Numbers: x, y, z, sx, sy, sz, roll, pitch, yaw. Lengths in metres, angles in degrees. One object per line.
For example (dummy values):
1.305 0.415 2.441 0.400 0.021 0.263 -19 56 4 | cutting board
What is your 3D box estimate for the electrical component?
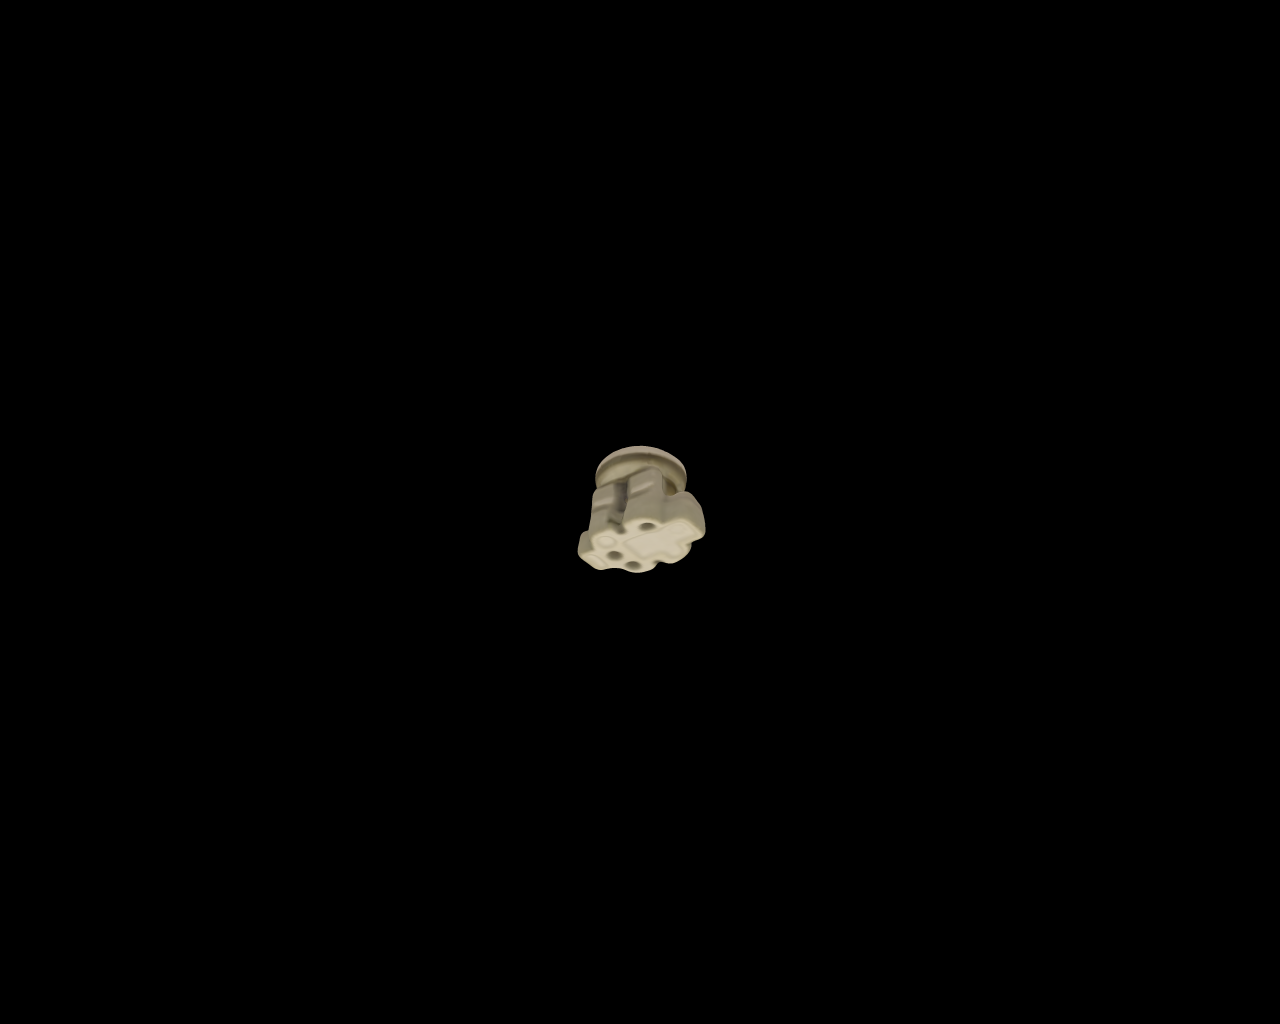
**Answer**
0.001 -0.003 0.650 0.078 0.057 0.058 -21 -40 26 | electrical component
